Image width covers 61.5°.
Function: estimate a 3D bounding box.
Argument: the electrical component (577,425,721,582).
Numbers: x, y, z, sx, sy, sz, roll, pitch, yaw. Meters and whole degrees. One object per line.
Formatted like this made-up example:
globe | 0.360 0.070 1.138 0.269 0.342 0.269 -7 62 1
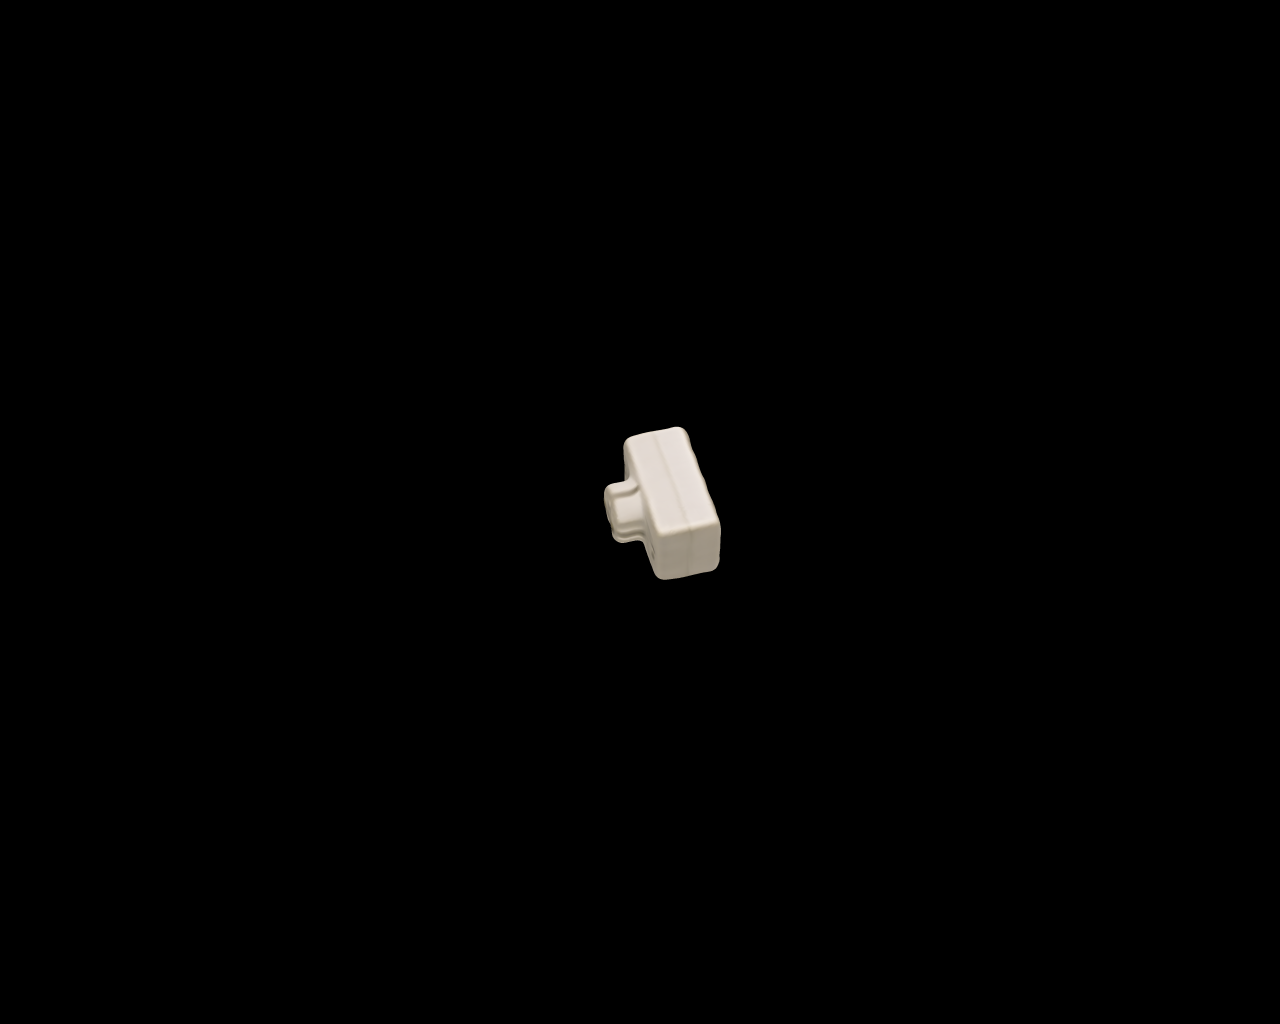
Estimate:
electrical component | 0.001 -0.003 0.650 0.076 0.083 0.047 -11 -39 -9
